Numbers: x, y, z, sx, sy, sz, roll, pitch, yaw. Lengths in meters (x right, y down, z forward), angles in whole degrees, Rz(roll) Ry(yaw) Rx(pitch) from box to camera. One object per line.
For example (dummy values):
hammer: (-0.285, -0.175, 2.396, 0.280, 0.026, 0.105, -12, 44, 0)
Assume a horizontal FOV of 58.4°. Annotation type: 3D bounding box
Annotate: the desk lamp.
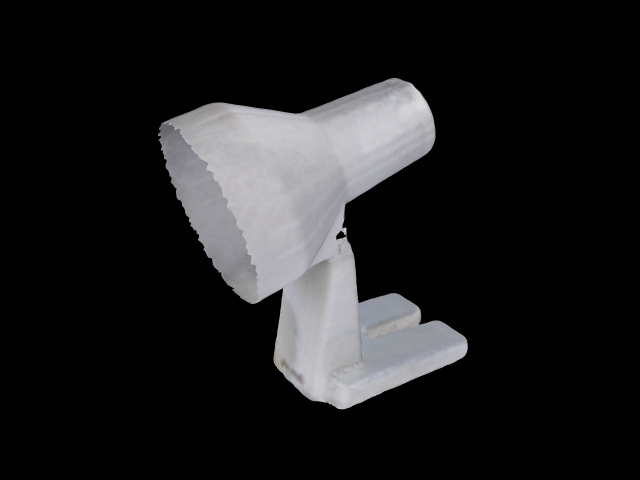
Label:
desk lamp: (0.004, 0.001, 0.400, 0.204, 0.214, 0.117, -14, 27, -29)
